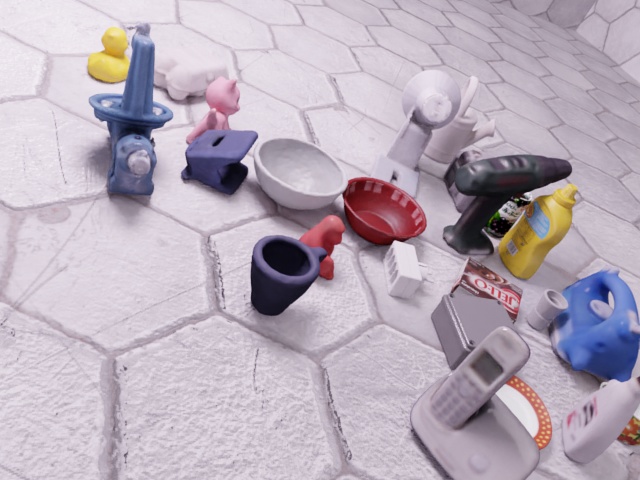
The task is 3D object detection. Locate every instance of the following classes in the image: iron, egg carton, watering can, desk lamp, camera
[{"bbox_3d":[0.474,0.118,0.965,0.118,0.141,0.258,24,37,-2],"label":"iron"},{"bbox_3d":[-0.254,-0.329,1.129,0.107,0.069,0.151,38,38,16],"label":"egg carton"},{"bbox_3d":[0.313,-0.278,1.300,0.173,0.194,0.101,12,39,-18],"label":"watering can"},{"bbox_3d":[0.200,-0.220,1.147,0.118,0.213,0.203,24,37,-3],"label":"desk lamp"},{"bbox_3d":[0.352,-0.124,1.216,0.137,0.100,0.143,14,39,-16],"label":"camera"}]

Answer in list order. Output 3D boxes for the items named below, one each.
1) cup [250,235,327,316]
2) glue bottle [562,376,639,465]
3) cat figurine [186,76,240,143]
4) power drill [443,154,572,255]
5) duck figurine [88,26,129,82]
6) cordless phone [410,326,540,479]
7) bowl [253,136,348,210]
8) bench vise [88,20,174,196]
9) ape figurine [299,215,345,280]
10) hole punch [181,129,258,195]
[{"bbox_3d":[-0.048,0.052,0.773,0.118,0.095,0.091,-15,53,-42],"label":"cup"},{"bbox_3d":[0.387,0.223,0.760,0.037,0.173,0.078,25,37,-1],"label":"glue bottle"},{"bbox_3d":[-0.180,-0.235,1.020,0.067,0.117,0.128,21,37,-6],"label":"cat figurine"},{"bbox_3d":[0.325,-0.071,1.047,0.230,0.208,0.075,1,43,-30],"label":"power drill"},{"bbox_3d":[-0.386,-0.351,1.063,0.077,0.086,0.104,20,37,-8],"label":"duck figurine"},{"bbox_3d":[0.203,0.201,0.668,0.094,0.185,0.147,-17,54,-43],"label":"cordless phone"},{"bbox_3d":[-0.041,-0.102,0.979,0.168,0.074,0.167,16,38,-13],"label":"bowl"},{"bbox_3d":[-0.255,-0.186,0.832,0.122,0.219,0.207,-13,51,-40],"label":"bench vise"},{"bbox_3d":[0.008,0.003,0.867,0.076,0.092,0.078,32,37,7],"label":"ape figurine"},{"bbox_3d":[-0.164,-0.143,0.941,0.101,0.091,0.109,24,37,-3],"label":"hole punch"}]
